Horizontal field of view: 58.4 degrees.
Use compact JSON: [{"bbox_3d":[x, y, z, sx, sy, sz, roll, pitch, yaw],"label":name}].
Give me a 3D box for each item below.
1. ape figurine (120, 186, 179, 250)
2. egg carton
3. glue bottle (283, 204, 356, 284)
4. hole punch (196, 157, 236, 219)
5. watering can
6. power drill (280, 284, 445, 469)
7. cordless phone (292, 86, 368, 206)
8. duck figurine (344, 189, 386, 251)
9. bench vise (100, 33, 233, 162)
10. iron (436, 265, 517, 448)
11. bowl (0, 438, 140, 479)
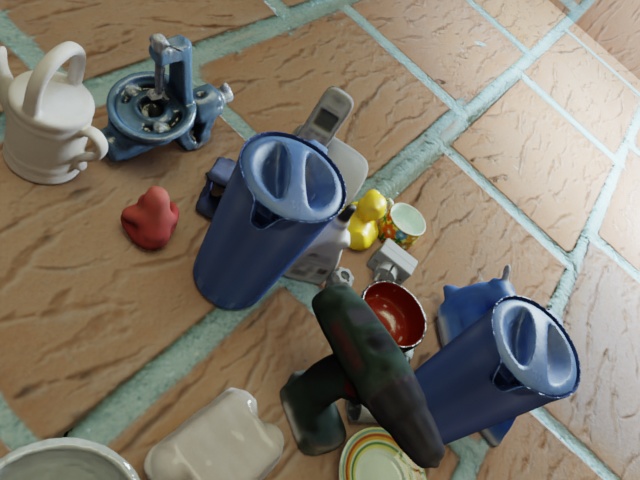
[{"bbox_3d":[-0.222,-0.036,0.764,0.078,0.092,0.076,8,53,-27],"label":"ape figurine"},{"bbox_3d":[-0.113,0.241,0.638,0.107,0.069,0.151,48,46,9],"label":"egg carton"},{"bbox_3d":[0.008,0.003,0.820,0.078,0.173,0.037,16,50,-21],"label":"glue bottle"},{"bbox_3d":[-0.121,-0.079,0.860,0.109,0.091,0.101,26,47,-12],"label":"hole punch"},{"bbox_3d":[-0.344,-0.169,0.717,0.173,0.193,0.101,19,49,-19],"label":"watering can"},{"bbox_3d":[0.036,0.179,0.680,0.076,0.208,0.229,-7,61,-35],"label":"power drill"},{"bbox_3d":[0.025,-0.151,0.940,0.148,0.184,0.094,27,47,-12],"label":"cordless phone"},{"bbox_3d":[0.077,-0.040,0.957,0.078,0.086,0.104,27,47,-12],"label":"duck figurine"},{"bbox_3d":[-0.212,-0.218,0.818,0.121,0.219,0.208,39,46,0],"label":"bench vise"},{"bbox_3d":[0.278,0.170,0.885,0.119,0.141,0.258,10,52,-26],"label":"iron"},{"bbox_3d":[-0.246,0.275,0.525,0.168,0.074,0.167,17,50,-21],"label":"bowl"}]
